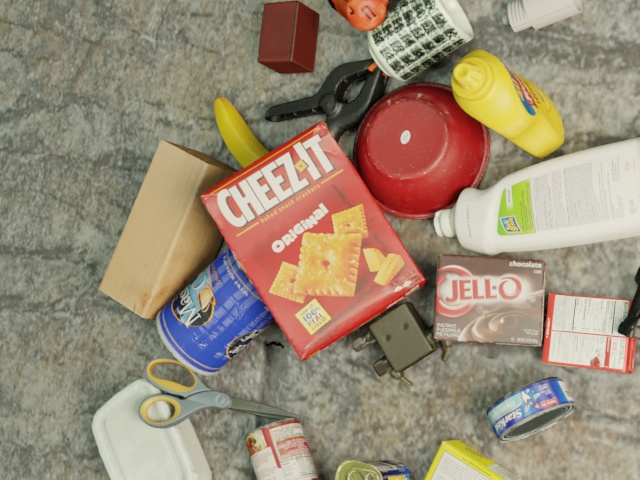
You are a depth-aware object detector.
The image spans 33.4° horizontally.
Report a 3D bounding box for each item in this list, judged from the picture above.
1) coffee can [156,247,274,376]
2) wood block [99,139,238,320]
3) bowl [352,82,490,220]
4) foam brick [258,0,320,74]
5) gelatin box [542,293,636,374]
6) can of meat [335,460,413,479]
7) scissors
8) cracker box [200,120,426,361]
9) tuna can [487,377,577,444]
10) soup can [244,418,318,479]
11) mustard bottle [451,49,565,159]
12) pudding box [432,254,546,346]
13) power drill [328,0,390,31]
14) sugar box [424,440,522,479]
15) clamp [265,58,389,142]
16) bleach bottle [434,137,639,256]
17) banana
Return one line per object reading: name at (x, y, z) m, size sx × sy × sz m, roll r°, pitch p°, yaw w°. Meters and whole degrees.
coffee can at (-0.113, 0.080, 1.277) m, size 0.140 × 0.102 × 0.103 m, roll -43°, pitch 63°, yaw 19°
wood block at (-0.183, -0.009, 1.344) m, size 0.091 × 0.090 × 0.206 m, roll 27°, pitch 97°, yaw 32°
bowl at (0.104, -0.106, 1.185) m, size 0.162 × 0.055 × 0.162 m, roll -4°, pitch 79°, yaw 21°
foam brick at (-0.038, -0.249, 1.315) m, size 0.051 × 0.052 × 0.078 m, roll 2°, pitch 82°, yaw 32°
gelatin box at (0.273, 0.094, 1.077) m, size 0.089 × 0.030 × 0.073 m, roll 3°, pitch 83°, yaw 32°
can of meat at (0.056, 0.288, 1.148) m, size 0.058 × 0.083 × 0.102 m, roll 8°, pitch 86°, yaw 33°
scissors at (-0.133, 0.207, 1.278) m, size 0.202 × 0.016 × 0.096 m, roll 25°, pitch 71°, yaw 19°
cracker box at (-0.008, 0.001, 1.176) m, size 0.164 × 0.072 × 0.214 m, roll -32°, pitch 84°, yaw -3°
tuna can at (0.211, 0.171, 1.070) m, size 0.086 × 0.086 × 0.034 m, roll -34°, pitch 64°, yaw 23°
soup can at (-0.040, 0.263, 1.222) m, size 0.069 × 0.068 × 0.102 m, roll -29°, pitch 68°, yaw 25°
mustard bottle at (0.181, -0.144, 1.077) m, size 0.058 × 0.191 × 0.096 m, roll -37°, pitch 65°, yaw 22°
pudding box at (0.176, 0.063, 1.115) m, size 0.113 × 0.039 × 0.090 m, roll 3°, pitch 84°, yaw 7°
power drill at (0.085, -0.329, 1.223) m, size 0.188 × 0.057 × 0.184 m, roll -43°, pitch 29°, yaw 11°
sugar box at (0.136, 0.310, 1.119) m, size 0.093 × 0.048 × 0.176 m, roll 29°, pitch 101°, yaw 31°
clamp at (0.009, -0.161, 1.280) m, size 0.172 × 0.039 × 0.120 m, roll -47°, pitch 67°, yaw 14°
bleach bottle at (0.235, -0.042, 1.105) m, size 0.251 × 0.068 × 0.102 m, roll -9°, pitch 77°, yaw 33°
banana at (-0.076, -0.112, 1.313) m, size 0.198 × 0.037 × 0.070 m, roll 38°, pitch 127°, yaw 44°
